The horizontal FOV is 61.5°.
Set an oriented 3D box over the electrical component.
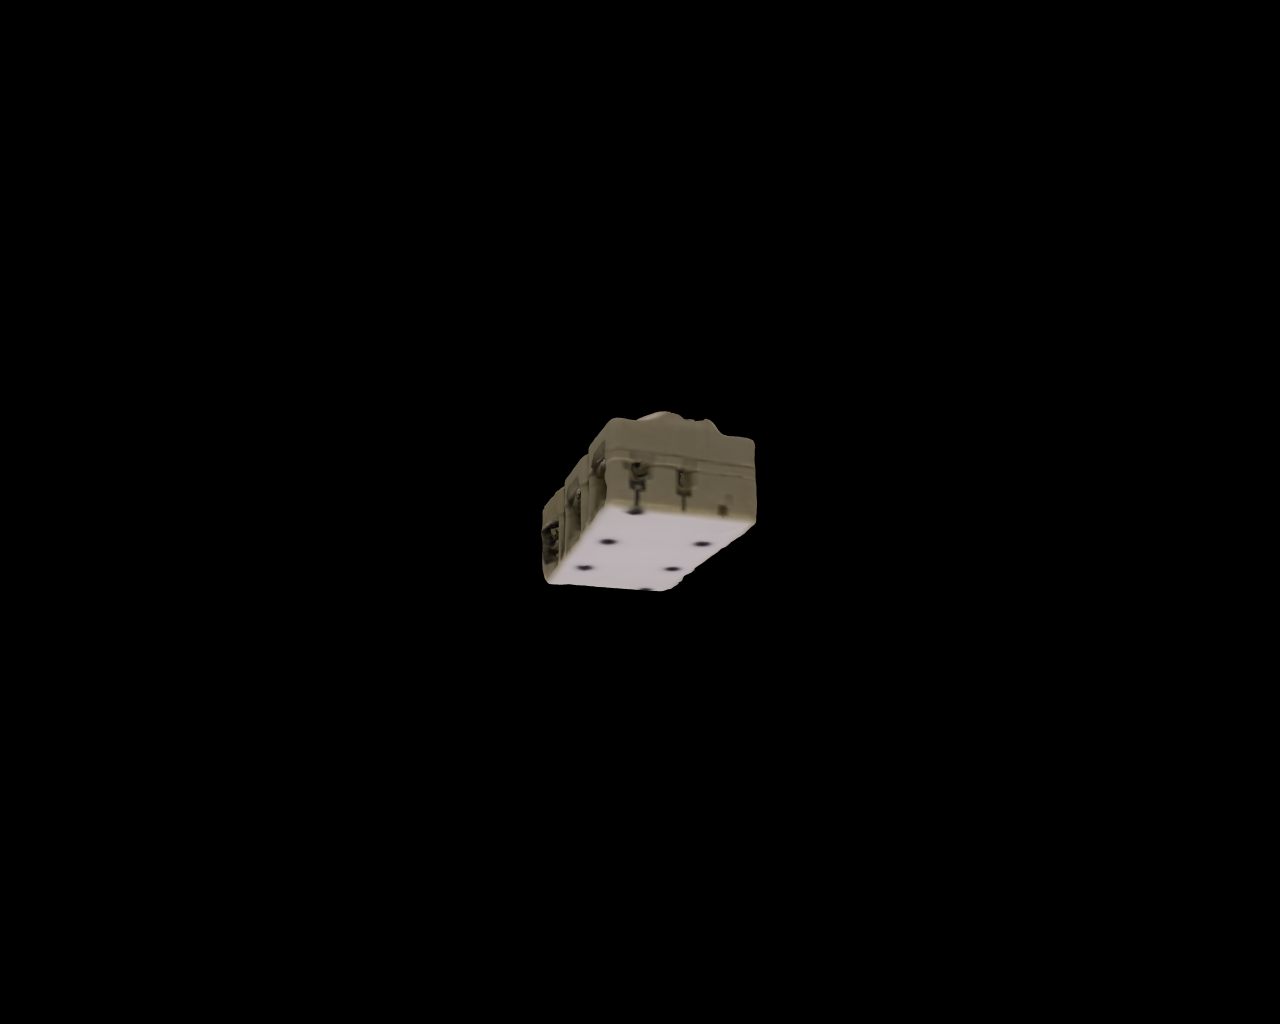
[{"bbox_3d":[0.001,-0.003,0.650,0.089,0.062,0.150,7,-21,-18],"label":"electrical component"}]
